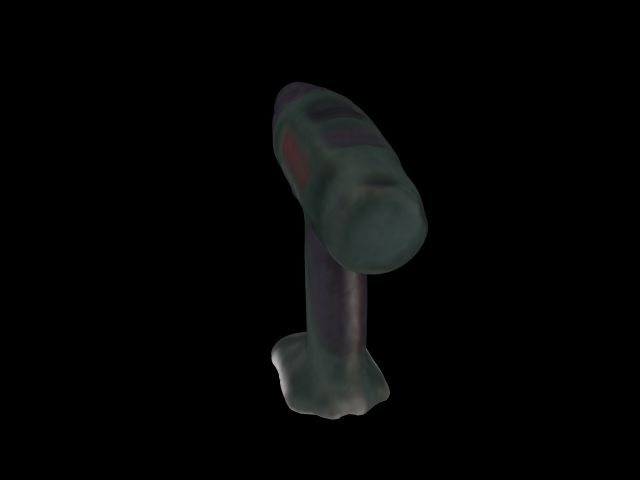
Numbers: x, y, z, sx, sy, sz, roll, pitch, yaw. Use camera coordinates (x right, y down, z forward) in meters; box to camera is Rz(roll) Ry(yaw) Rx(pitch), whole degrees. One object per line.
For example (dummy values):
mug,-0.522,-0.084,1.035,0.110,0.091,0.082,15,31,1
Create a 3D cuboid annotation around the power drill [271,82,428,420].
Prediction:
power drill,0.004,0.001,0.400,0.076,0.208,0.229,-5,19,-14
